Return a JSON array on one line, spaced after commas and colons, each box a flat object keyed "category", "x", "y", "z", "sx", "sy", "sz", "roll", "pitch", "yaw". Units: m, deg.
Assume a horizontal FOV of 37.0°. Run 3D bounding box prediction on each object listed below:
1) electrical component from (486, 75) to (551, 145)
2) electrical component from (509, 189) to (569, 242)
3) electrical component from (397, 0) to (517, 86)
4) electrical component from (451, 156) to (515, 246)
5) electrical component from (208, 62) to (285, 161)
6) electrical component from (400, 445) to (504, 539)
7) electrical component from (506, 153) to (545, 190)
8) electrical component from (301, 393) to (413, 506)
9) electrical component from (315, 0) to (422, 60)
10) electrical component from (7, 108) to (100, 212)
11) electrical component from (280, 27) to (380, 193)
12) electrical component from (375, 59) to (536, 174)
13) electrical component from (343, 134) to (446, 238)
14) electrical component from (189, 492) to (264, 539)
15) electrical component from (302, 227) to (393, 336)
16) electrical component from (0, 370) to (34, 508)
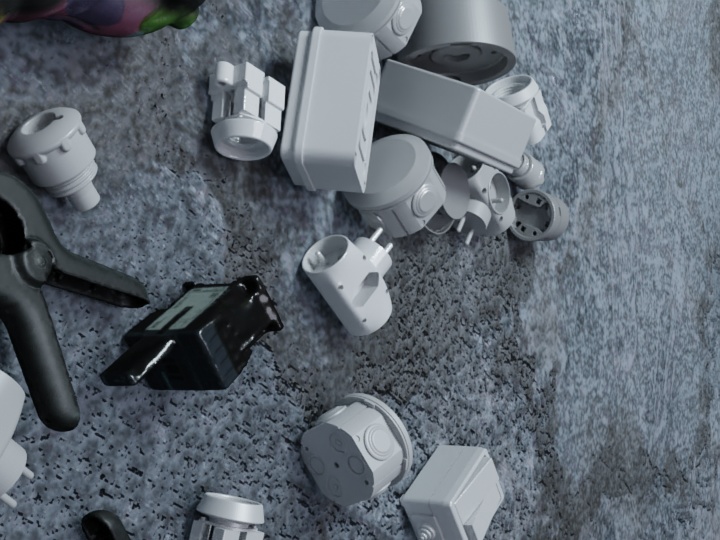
[{"category": "electrical component", "x": 0.161, "y": -0.164, "z": 1.112, "sx": 0.078, "sy": 0.058, "sz": 0.057, "roll": -52, "pitch": 130, "yaw": -43}, {"category": "electrical component", "x": 0.191, "y": -0.057, "z": 1.147, "sx": 0.047, "sy": 0.055, "sz": 0.055, "roll": 3, "pitch": 85, "yaw": -57}, {"category": "electrical component", "x": 0.086, "y": -0.213, "z": 0.976, "sx": 0.108, "sy": 0.108, "sz": 0.060, "roll": 13, "pitch": 71, "yaw": -52}, {"category": "electrical component", "x": 0.112, "y": -0.060, "z": 1.047, "sx": 0.077, "sy": 0.044, "sz": 0.079, "roll": 53, "pitch": 48, "yaw": -37}, {"category": "electrical component", "x": -0.084, "y": -0.113, "z": 0.787, "sx": 0.066, "sy": 0.048, "sz": 0.055, "roll": 26, "pitch": 59, "yaw": -50}, {"category": "electrical component", "x": 0.085, "y": 0.211, "z": 0.974, "sx": 0.096, "sy": 0.061, "sz": 0.061, "roll": -46, "pitch": 123, "yaw": -45}, {"category": "electrical component", "x": 0.169, "y": -0.109, "z": 1.137, "sx": 0.061, "sy": 0.035, "sz": 0.035, "roll": 31, "pitch": 63, "yaw": -45}, {"category": "electrical component", "x": -0.003, "y": 0.142, "z": 0.847, "sx": 0.051, "sy": 0.080, "sz": 0.080, "roll": -29, "pitch": 111, "yaw": -45}, {"category": "electrical component", "x": 0.007, "y": -0.218, "z": 0.891, "sx": 0.051, "sy": 0.080, "sz": 0.080, "roll": 30, "pitch": 63, "yaw": -55}, {"category": "electrical component", "x": -0.180, "y": -0.064, "z": 0.654, "sx": 0.048, "sy": 0.048, "sz": 0.062, "roll": -59, "pitch": 139, "yaw": -38}, {"category": "electrical component", "x": -0.022, "y": -0.123, "z": 0.839, "sx": 0.078, "sy": 0.057, "sz": 0.113, "roll": 68, "pitch": 29, "yaw": -73}, {"category": "electrical component", "x": 0.081, "y": -0.135, "z": 0.952, "sx": 0.109, "sy": 0.109, "sz": 0.056, "roll": 13, "pitch": 100, "yaw": -52}, {"category": "electrical component", "x": 0.029, "y": -0.071, "z": 0.908, "sx": 0.051, "sy": 0.080, "sz": 0.080, "roll": 54, "pitch": 47, "yaw": -43}, {"category": "electrical component", "x": -0.094, "y": 0.187, "z": 0.749, "sx": 0.066, "sy": 0.048, "sz": 0.055, "roll": 22, "pitch": 77, "yaw": -51}, {"category": "electrical component", "x": 0.000, "y": 0.000, "z": 0.884, "sx": 0.079, "sy": 0.043, "sz": 0.077, "roll": -52, "pitch": 128, "yaw": -24}, {"category": "electrical component", "x": -0.213, "y": 0.102, "z": 0.595, "sx": 0.079, "sy": 0.043, "sz": 0.077, "roll": 53, "pitch": 48, "yaw": -36}]
